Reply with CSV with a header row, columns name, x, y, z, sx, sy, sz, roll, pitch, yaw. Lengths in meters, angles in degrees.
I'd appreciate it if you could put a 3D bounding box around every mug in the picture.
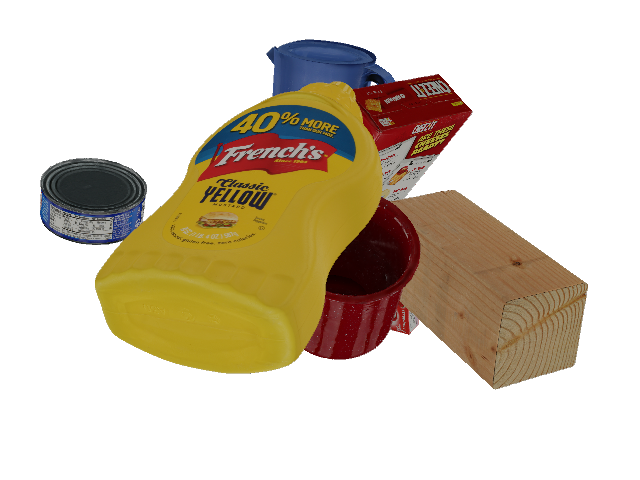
name,x,y,z,sx,sy,sz,roll,pitch,yaw
mug,0.004,0.019,0.713,0.117,0.081,0.093,35,56,19

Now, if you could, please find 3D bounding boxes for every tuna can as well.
name,x,y,z,sx,sy,sz,roll,pitch,yaw
tuna can,-0.187,-0.032,0.878,0.086,0.034,0.086,8,32,-5

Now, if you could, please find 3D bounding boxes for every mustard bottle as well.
name,x,y,z,sx,sy,sz,roll,pitch,yaw
mustard bottle,-0.022,-0.021,0.519,0.096,0.058,0.191,6,40,22

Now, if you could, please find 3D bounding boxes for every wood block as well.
name,x,y,z,sx,sy,sz,roll,pitch,yaw
wood block,0.142,0.038,0.996,0.090,0.090,0.206,-11,30,-24

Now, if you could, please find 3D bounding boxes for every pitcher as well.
name,x,y,z,sx,sy,sz,roll,pitch,yaw
pitcher,0.004,-0.134,1.404,0.144,0.243,0.149,-2,24,-18

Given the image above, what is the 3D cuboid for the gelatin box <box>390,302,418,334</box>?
name,x,y,z,sx,sy,sz,roll,pitch,yaw
gelatin box,0.083,0.067,1.332,0.073,0.089,0.030,12,32,30

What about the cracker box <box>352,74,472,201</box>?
name,x,y,z,sx,sy,sz,roll,pitch,yaw
cracker box,0.047,-0.083,1.197,0.163,0.072,0.214,-18,-27,-45
